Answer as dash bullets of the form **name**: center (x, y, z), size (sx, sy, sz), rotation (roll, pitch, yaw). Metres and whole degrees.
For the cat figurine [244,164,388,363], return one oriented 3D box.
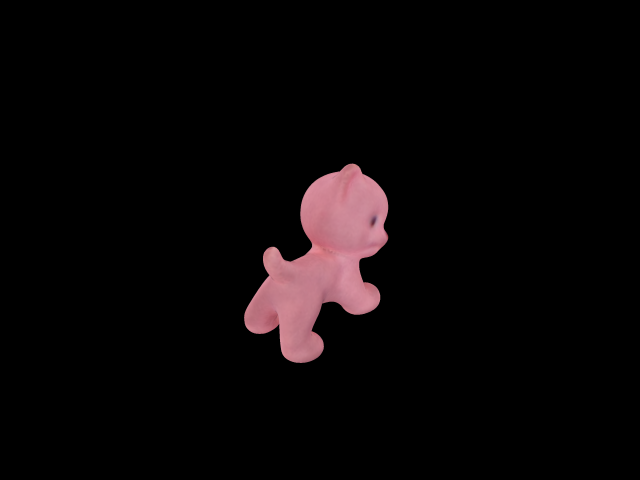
- **cat figurine**: center (0.004, 0.001, 0.400), size (0.067, 0.118, 0.128), rotation (24, 41, 31)
